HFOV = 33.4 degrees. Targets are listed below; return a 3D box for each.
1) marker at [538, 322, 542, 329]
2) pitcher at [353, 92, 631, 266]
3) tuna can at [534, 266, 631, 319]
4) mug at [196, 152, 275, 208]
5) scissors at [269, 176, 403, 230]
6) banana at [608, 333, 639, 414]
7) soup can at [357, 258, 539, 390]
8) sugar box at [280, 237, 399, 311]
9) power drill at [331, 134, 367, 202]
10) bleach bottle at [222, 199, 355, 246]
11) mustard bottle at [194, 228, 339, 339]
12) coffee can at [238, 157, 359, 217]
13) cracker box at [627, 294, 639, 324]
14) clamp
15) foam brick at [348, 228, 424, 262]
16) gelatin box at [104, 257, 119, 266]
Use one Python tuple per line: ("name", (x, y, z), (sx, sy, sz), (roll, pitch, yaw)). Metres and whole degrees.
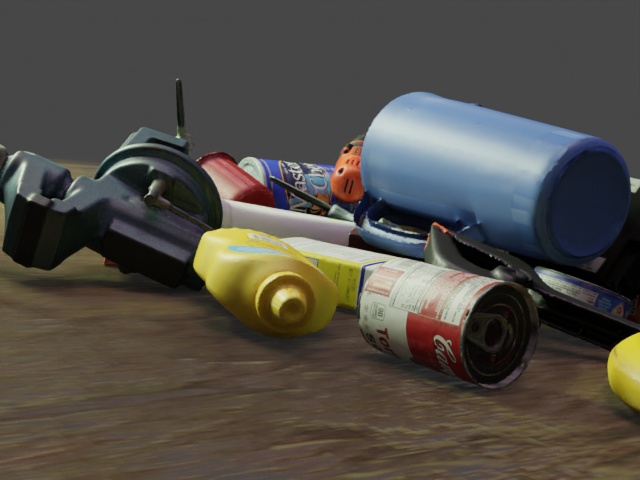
("marker", (0.151, 0.060, 0.921), (0.020, 0.020, 0.121), (3, 7, -26))
("pitcher", (0.146, -0.047, 0.955), (0.144, 0.149, 0.243), (6, 9, -33))
("tuna can", (0.212, 0.052, 0.882), (0.086, 0.034, 0.086), (21, -1, 0))
("mug", (-0.115, -0.037, 1.234), (0.117, 0.093, 0.082), (-38, 52, -22))
("scissors", (0.030, -0.031, 1.223), (0.202, 0.016, 0.096), (32, -14, 1))
("banana", (0.215, 0.087, 0.674), (0.069, 0.037, 0.197), (26, 10, 7))
("soup can", (0.081, 0.052, 0.693), (0.068, 0.068, 0.102), (1, 8, -38))
("sugar box", (0.035, 0.035, 0.919), (0.176, 0.048, 0.093), (14, 10, 31))
("power drill", (0.111, -0.073, 1.290), (0.187, 0.057, 0.184), (14, 23, 5))
("bleach bottle", (-0.007, 0.001, 1.105), (0.250, 0.068, 0.103), (6, 3, -24))
("mustard bottle", (-0.037, 0.033, 0.785), (0.096, 0.058, 0.192), (19, 3, -14))
("coffee can", (-0.031, -0.047, 1.340), (0.140, 0.103, 0.103), (3, 7, -28))
("cracker box", (0.313, 0.036, 1.066), (0.214, 0.072, 0.163), (12, 9, 40))
("clamp", (0.138, 0.043, 0.800), (0.164, 0.036, 0.210), (0, 25, -40))
("foam brick", (0.066, 0.020, 1.053), (0.078, 0.051, 0.053), (7, 6, 7))
("gelatin box", (-0.167, 0.008, 1.031), (0.073, 0.030, 0.089), (4, 6, -6))
